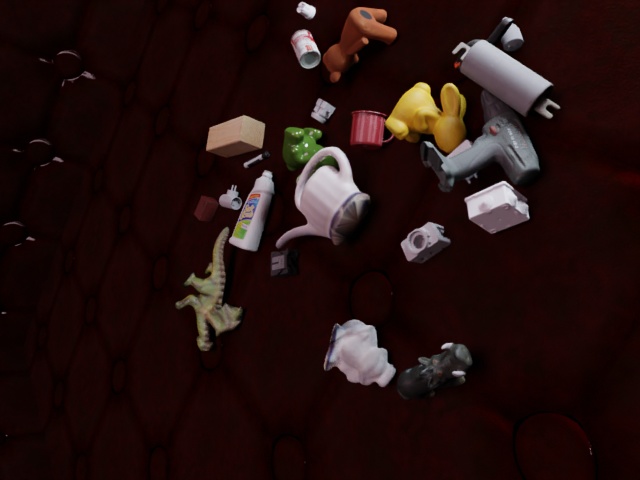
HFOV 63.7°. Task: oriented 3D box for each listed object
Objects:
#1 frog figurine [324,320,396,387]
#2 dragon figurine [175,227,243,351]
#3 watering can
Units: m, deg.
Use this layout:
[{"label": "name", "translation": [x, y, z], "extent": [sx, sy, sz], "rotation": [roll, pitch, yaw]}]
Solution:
[{"label": "frog figurine", "translation": [0.101, 0.263, 1.185], "extent": [0.160, 0.122, 0.138], "rotation": [17, 83, 12]}, {"label": "dragon figurine", "translation": [-0.325, 0.187, 1.662], "extent": [0.246, 0.122, 0.405], "rotation": [39, 111, 27]}, {"label": "watering can", "translation": [0.004, -0.068, 1.345], "extent": [0.228, 0.104, 0.341], "rotation": [44, 121, 33]}]
